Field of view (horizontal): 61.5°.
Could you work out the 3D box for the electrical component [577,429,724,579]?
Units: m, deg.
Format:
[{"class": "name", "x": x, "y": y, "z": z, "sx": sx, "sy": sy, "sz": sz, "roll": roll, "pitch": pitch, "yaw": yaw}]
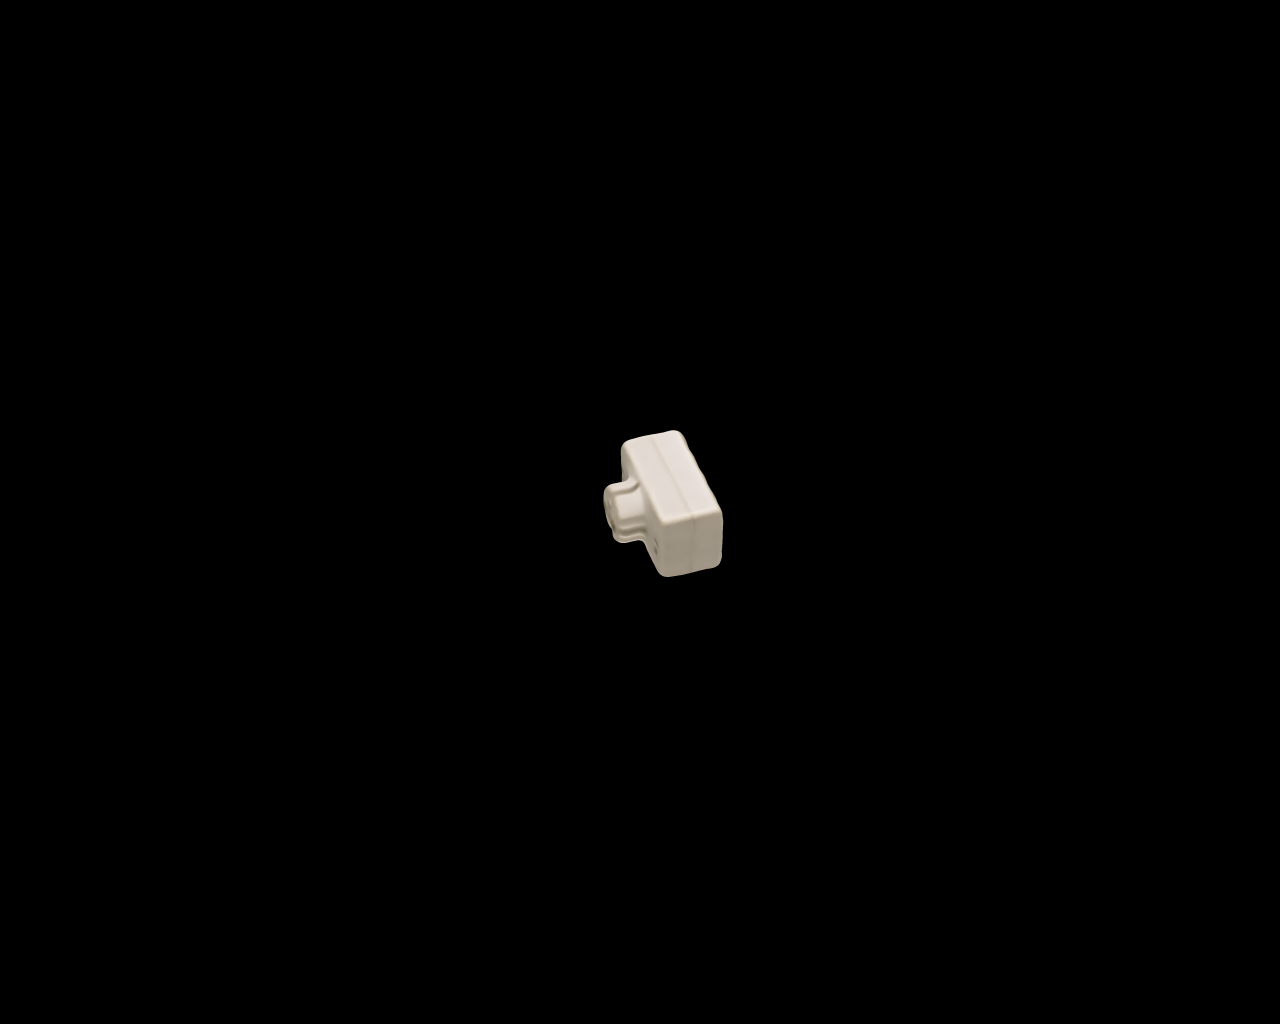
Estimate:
[{"class": "electrical component", "x": 0.001, "y": -0.003, "z": 0.650, "sx": 0.076, "sy": 0.047, "sz": 0.083, "roll": -11, "pitch": 43, "yaw": -12}]
